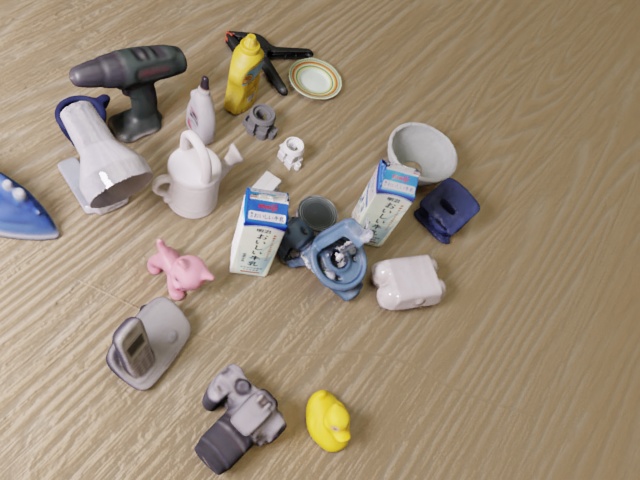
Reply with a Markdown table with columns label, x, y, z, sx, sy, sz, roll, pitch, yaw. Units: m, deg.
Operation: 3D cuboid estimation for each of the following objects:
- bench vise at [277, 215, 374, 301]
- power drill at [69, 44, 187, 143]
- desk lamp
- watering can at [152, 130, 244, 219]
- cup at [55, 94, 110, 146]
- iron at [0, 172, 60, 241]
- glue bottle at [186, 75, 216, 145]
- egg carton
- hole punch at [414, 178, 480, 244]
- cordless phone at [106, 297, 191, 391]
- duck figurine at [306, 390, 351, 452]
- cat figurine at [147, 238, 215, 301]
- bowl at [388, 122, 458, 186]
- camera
| label | x | y | z | sx | sy | sz | roll | pitch | yaw |
| --- | --- | --- | --- | --- | --- | --- | --- | --- | --- |
| bench vise | 0.006 | 0.013 | 1.053 | 0.207 | 0.219 | 0.121 | 22 | 58 | -4 |
| power drill | -0.367 | -0.289 | 1.116 | 0.230 | 0.208 | 0.075 | -34 | 75 | -29 |
| desk lamp | -0.392 | -0.130 | 1.017 | 0.118 | 0.213 | 0.203 | -30 | 74 | -28 |
| watering can | -0.230 | -0.135 | 1.080 | 0.101 | 0.194 | 0.173 | 38 | 58 | 7 |
| cup | -0.455 | -0.228 | 1.123 | 0.091 | 0.095 | 0.118 | 34 | 58 | 4 |
| iron | -0.575 | -0.093 | 0.984 | 0.258 | 0.141 | 0.119 | 24 | 58 | -2 |
| glue bottle | -0.240 | -0.271 | 1.165 | 0.037 | 0.173 | 0.078 | -29 | 73 | -28 |
| egg carton | 0.178 | 0.087 | 1.152 | 0.150 | 0.069 | 0.107 | -7 | 64 | -20 |
| hole punch | 0.279 | -0.064 | 1.253 | 0.101 | 0.091 | 0.108 | -36 | 77 | -30 |
| cordless phone | -0.273 | 0.148 | 0.915 | 0.094 | 0.185 | 0.148 | 30 | 58 | 2 |
| duck figurine | 0.021 | 0.303 | 0.976 | 0.078 | 0.086 | 0.104 | -14 | 67 | -23 |
| cat figurine | -0.248 | 0.048 | 1.018 | 0.127 | 0.117 | 0.067 | 45 | 59 | 10 |
| bowl | 0.224 | -0.184 | 1.313 | 0.168 | 0.074 | 0.167 | 7 | 60 | -13 |
| camera | -0.143 | 0.293 | 0.923 | 0.143 | 0.100 | 0.137 | 43 | 59 | 9 |
